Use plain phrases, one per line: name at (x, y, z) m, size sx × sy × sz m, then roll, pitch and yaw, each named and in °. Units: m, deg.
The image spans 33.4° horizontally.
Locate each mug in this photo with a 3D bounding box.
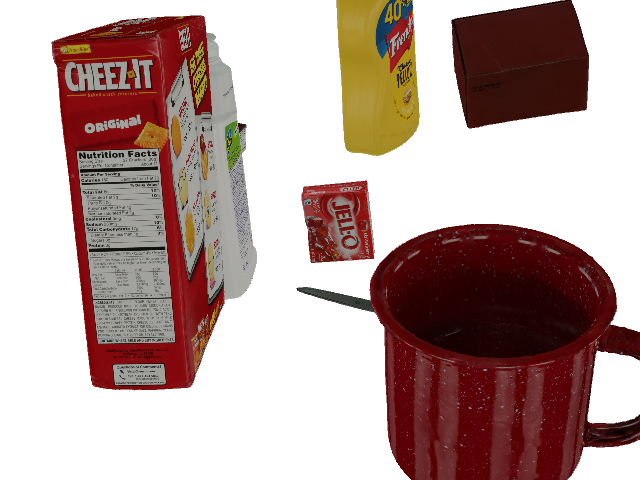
mug at (0.079, 0.053, 0.425) m, size 0.117 × 0.081 × 0.093 m, roll 6°, pitch 34°, yaw 15°

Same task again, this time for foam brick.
foam brick at (0.126, -0.112, 0.676) m, size 0.078 × 0.051 × 0.053 m, roll -8°, pitch -34°, yaw 4°

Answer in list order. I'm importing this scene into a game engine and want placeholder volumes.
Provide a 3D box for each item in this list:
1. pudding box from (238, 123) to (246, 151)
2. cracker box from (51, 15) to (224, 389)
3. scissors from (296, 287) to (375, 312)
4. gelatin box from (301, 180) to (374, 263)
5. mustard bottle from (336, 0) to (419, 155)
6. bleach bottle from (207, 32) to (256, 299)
pudding box at (-0.148, -0.110, 1.251) m, size 0.090 × 0.039 × 0.113 m, roll 11°, pitch 31°, yaw 15°
cracker box at (-0.111, -0.032, 0.693) m, size 0.072 × 0.214 × 0.164 m, roll -2°, pitch 15°, yaw 3°
scissors at (0.090, 0.053, 0.863) m, size 0.202 × 0.016 × 0.096 m, roll 22°, pitch 39°, yaw 20°
gelatin box at (0.020, -0.020, 1.196) m, size 0.073 × 0.089 × 0.030 m, roll -4°, pitch 29°, yaw 6°
mustard bottle at (0.049, -0.176, 0.910) m, size 0.058 × 0.192 × 0.096 m, roll 11°, pitch 34°, yaw 27°
bleach bottle at (-0.103, -0.074, 1.012) m, size 0.068 × 0.251 × 0.102 m, roll 0°, pitch 28°, yaw 4°
